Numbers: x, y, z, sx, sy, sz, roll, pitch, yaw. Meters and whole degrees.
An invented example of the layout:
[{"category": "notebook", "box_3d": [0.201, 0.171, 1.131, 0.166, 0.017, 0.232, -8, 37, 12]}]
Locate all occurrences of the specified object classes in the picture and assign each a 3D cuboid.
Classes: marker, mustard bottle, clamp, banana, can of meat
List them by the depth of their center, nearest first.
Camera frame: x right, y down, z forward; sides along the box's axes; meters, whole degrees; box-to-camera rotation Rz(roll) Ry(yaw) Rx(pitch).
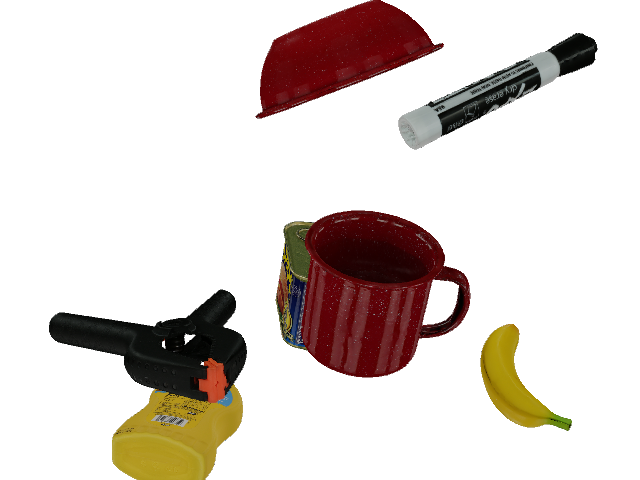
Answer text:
[{"category": "marker", "box_3d": [0.096, -0.080, 0.563, 0.121, 0.020, 0.020, -27, 8, -17]}, {"category": "clamp", "box_3d": [-0.109, 0.080, 0.858, 0.164, 0.036, 0.210, -11, 16, -30]}, {"category": "can of meat", "box_3d": [-0.010, 0.043, 1.016, 0.057, 0.084, 0.102, 3, 31, -10]}, {"category": "mustard bottle", "box_3d": [-0.132, 0.177, 1.083, 0.096, 0.058, 0.191, 7, 20, 12]}, {"category": "banana", "box_3d": [0.210, 0.150, 1.174, 0.069, 0.037, 0.198, 11, 26, -14]}]

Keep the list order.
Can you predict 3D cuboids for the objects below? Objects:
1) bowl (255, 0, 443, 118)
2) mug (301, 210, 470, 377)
[{"category": "bowl", "box_3d": [0.014, -0.151, 0.858, 0.162, 0.055, 0.162, -21, 8, 3]}, {"category": "mug", "box_3d": [0.043, 0.039, 0.723, 0.117, 0.081, 0.093, 4, 32, -6]}]
